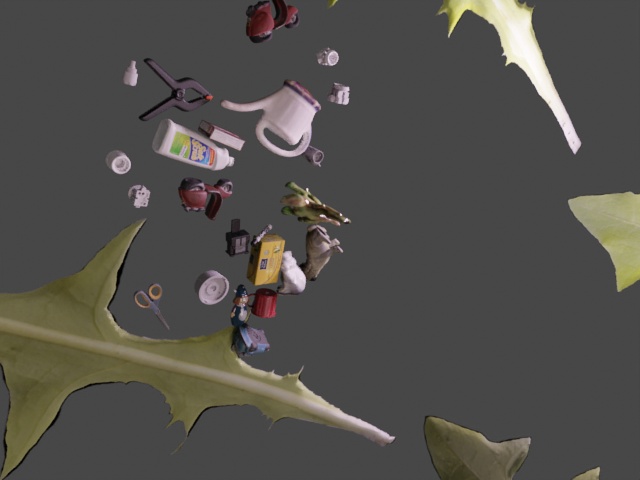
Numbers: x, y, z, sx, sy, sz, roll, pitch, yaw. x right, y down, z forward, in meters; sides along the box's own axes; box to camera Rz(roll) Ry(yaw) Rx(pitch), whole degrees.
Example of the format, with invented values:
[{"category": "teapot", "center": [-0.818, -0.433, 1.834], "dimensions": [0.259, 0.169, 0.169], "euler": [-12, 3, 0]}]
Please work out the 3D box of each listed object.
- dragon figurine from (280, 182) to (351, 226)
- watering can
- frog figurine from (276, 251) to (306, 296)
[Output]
[{"category": "dragon figurine", "center": [0.005, -0.090, 1.790], "dimensions": [0.407, 0.245, 0.122], "euler": [21, 95, -42]}, {"category": "watering can", "center": [-0.131, -0.400, 1.599], "dimensions": [0.343, 0.105, 0.225], "euler": [33, 89, -45]}, {"category": "frog figurine", "center": [-0.105, 0.119, 1.897], "dimensions": [0.138, 0.123, 0.158], "euler": [-20, 122, -72]}]
